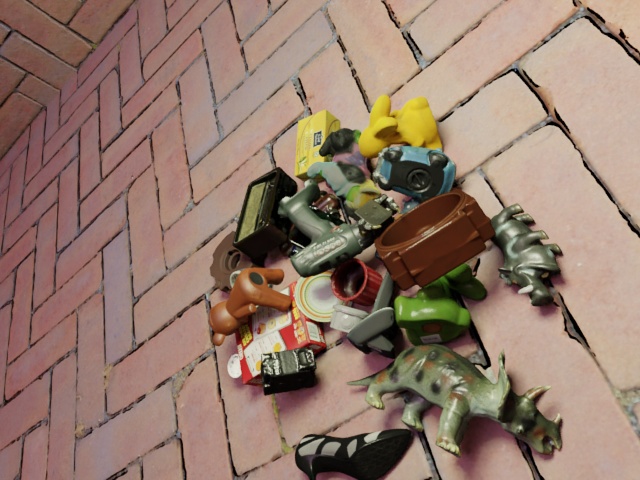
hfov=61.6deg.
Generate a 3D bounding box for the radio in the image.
[{"bbox_3d":[-0.138,-0.073,1.382,0.131,0.073,0.230,-26,41,34],"label":"radio"}]

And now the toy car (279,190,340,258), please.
[{"bbox_3d":[-0.034,-0.038,1.333,0.202,0.053,0.089,-42,52,18],"label":"toy car"}]

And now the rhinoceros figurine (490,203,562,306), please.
[{"bbox_3d":[0.358,0.026,0.947,0.112,0.073,0.190,-36,51,22],"label":"rhinoceros figurine"}]

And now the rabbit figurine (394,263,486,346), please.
[{"bbox_3d":[0.220,0.093,1.012,0.159,0.121,0.170,-20,44,29],"label":"rabbit figurine"}]

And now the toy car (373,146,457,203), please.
[{"bbox_3d":[0.194,-0.145,1.112,0.103,0.162,0.109,-71,-8,-62],"label":"toy car"}]

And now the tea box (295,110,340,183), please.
[{"bbox_3d":[-0.006,-0.237,1.386,0.098,0.068,0.169,-17,60,35],"label":"tea box"}]

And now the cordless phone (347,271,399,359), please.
[{"bbox_3d":[0.122,0.132,1.058,0.089,0.146,0.184,12,73,17],"label":"cordless phone"}]

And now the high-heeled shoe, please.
[{"bbox_3d":[0.060,0.400,1.059,0.249,0.086,0.145,-29,21,7],"label":"high-heeled shoe"}]

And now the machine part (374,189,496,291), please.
[{"bbox_3d":[0.205,-0.006,1.000,0.201,0.087,0.201,-31,12,7],"label":"machine part"}]

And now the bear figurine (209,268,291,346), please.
[{"bbox_3d":[-0.171,0.156,1.241,0.195,0.132,0.120,-56,36,31],"label":"bear figurine"}]

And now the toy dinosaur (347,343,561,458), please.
[{"bbox_3d":[0.210,0.253,0.950,0.405,0.131,0.192,19,72,48],"label":"toy dinosaur"}]

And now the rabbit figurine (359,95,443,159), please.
[{"bbox_3d":[0.162,-0.230,1.159,0.173,0.162,0.122,-20,65,14],"label":"rabbit figurine"}]

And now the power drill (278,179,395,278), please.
[{"bbox_3d":[0.018,-0.036,1.158,0.232,0.086,0.207,-36,63,-2],"label":"power drill"}]

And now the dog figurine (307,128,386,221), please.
[{"bbox_3d":[0.091,-0.149,1.239,0.219,0.108,0.191,32,90,40],"label":"dog figurine"}]

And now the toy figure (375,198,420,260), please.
[{"bbox_3d":[0.172,-0.021,1.140,0.064,0.057,0.154,33,89,19],"label":"toy figure"}]

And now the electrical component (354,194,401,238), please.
[{"bbox_3d":[0.113,-0.050,1.077,0.102,0.045,0.078,-32,59,-15],"label":"electrical component"}]

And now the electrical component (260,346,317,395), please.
[{"bbox_3d":[-0.069,0.286,1.158,0.115,0.134,0.058,-6,54,-9],"label":"electrical component"}]

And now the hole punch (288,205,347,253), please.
[{"bbox_3d":[-0.003,-0.004,1.252,0.142,0.092,0.116,27,68,17],"label":"hole punch"}]

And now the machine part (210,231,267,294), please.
[{"bbox_3d":[-0.224,0.058,1.449,0.179,0.056,0.179,-19,58,33],"label":"machine part"}]
